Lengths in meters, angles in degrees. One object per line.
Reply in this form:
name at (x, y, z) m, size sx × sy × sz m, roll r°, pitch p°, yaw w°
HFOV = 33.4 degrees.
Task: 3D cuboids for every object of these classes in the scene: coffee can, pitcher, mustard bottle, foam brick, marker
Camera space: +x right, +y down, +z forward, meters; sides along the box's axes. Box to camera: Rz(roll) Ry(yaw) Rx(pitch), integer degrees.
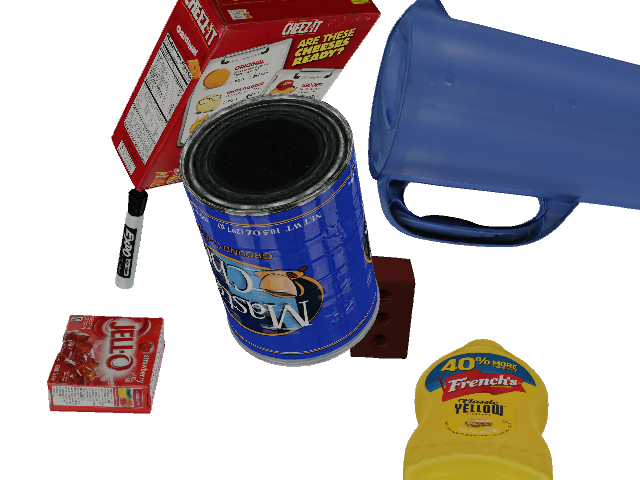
coffee can at (-0.021, -0.004, 0.660) m, size 0.103 × 0.102 × 0.140 m, roll 0°, pitch -43°, yaw 12°
pitcher at (0.161, -0.083, 0.824) m, size 0.242 × 0.149 × 0.145 m, roll 10°, pitch 43°, yaw -7°
mustard bottle at (0.115, 0.124, 0.765) m, size 0.096 × 0.058 × 0.191 m, roll 0°, pitch 23°, yaw 10°
foam brick at (0.054, 0.059, 0.954) m, size 0.053 × 0.078 × 0.051 m, roll 2°, pitch 23°, yaw -1°
marker at (-0.188, -0.003, 1.063) m, size 0.020 × 0.121 × 0.020 m, roll 11°, pitch 36°, yaw -8°

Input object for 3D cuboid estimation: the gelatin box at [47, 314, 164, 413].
gelatin box at (-0.157, 0.090, 0.793) m, size 0.073 × 0.030 × 0.089 m, roll 2°, pitch 30°, yaw -1°

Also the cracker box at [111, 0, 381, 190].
cracker box at (-0.071, -0.143, 0.931) m, size 0.163 × 0.072 × 0.214 m, roll -15°, pitch -25°, yaw -39°
